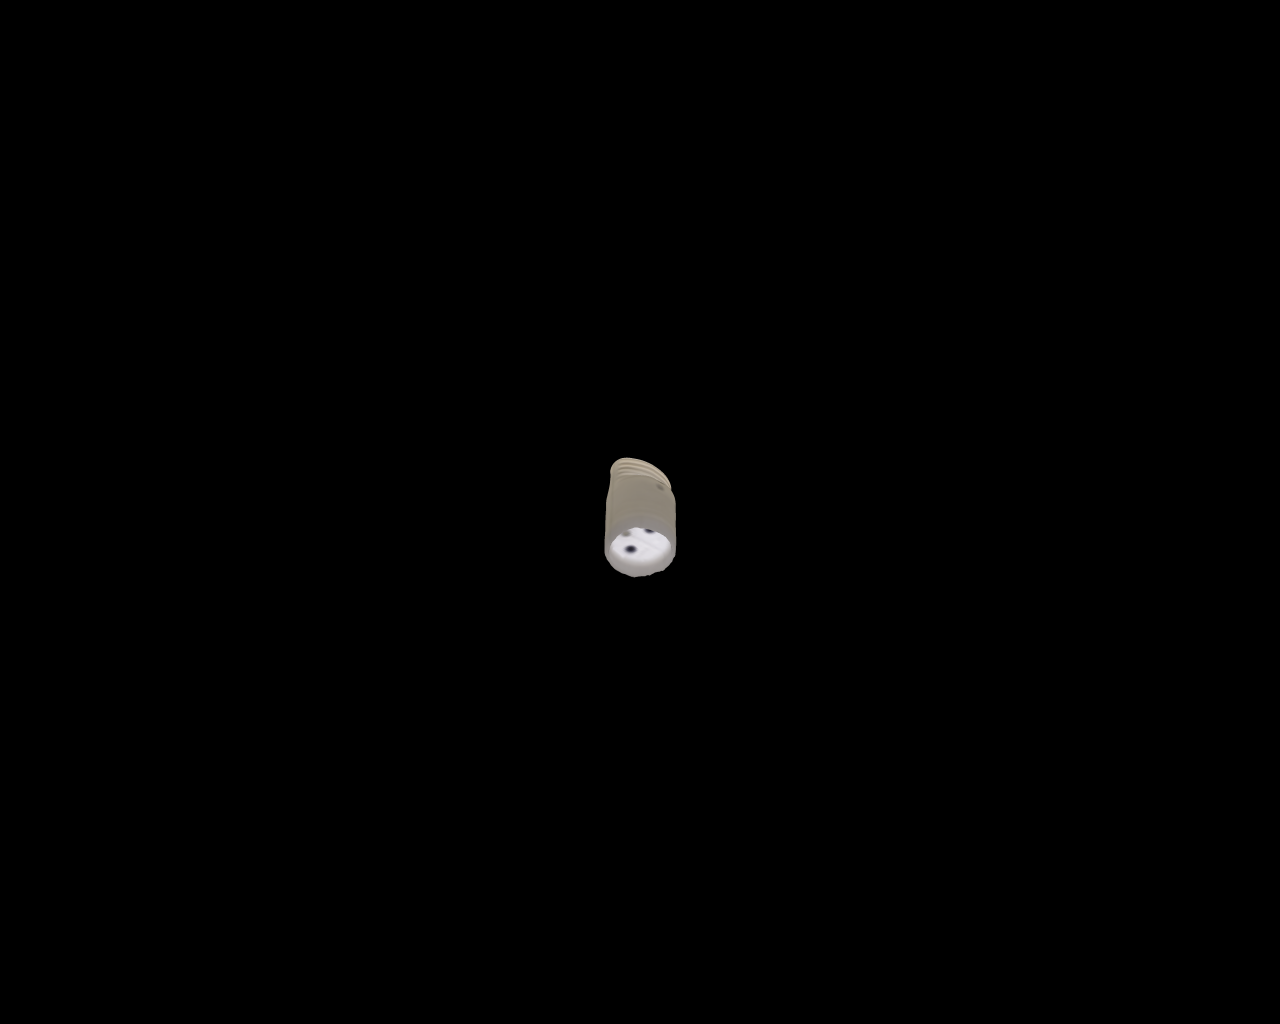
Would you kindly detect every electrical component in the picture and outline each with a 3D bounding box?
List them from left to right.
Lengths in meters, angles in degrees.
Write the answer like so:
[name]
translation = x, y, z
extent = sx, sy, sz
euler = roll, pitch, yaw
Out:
[electrical component]
translation = 0.001, -0.003, 0.650
extent = 0.043, 0.043, 0.081
euler = 0, 43, 0
